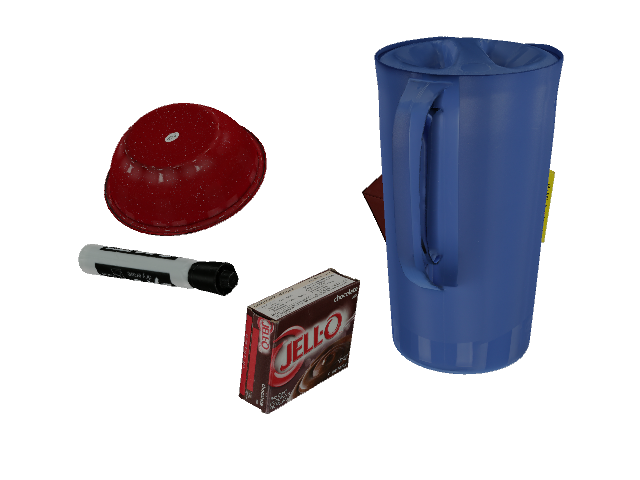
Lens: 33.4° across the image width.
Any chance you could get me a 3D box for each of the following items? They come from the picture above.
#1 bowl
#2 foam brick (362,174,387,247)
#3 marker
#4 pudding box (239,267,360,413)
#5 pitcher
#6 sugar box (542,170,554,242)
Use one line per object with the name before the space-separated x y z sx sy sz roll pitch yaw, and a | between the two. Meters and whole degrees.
bowl | -0.135 -0.081 1.015 0.162 0.162 0.055 0 -41 12
foam brick | 0.088 -0.029 1.053 0.053 0.078 0.051 -44 36 -23
marker | -0.096 0.017 0.629 0.121 0.020 0.020 7 4 37
pudding box | -0.017 0.083 0.905 0.039 0.090 0.113 25 31 30
pitcher | 0.102 -0.023 0.793 0.149 0.243 0.145 -8 22 -16
sugar box | 0.187 -0.039 1.255 0.176 0.093 0.048 -6 21 -26
